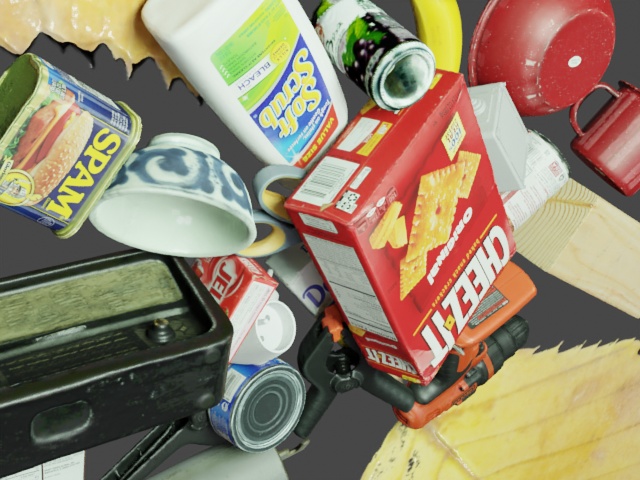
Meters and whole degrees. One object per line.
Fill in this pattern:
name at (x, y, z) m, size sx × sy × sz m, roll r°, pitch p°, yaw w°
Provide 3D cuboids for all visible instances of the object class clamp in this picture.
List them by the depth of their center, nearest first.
clamp at (-0.118, 0.156, 0.938) m, size 0.209 × 0.036 × 0.165 m, roll -3°, pitch 118°, yaw -40°
clamp at (0.014, 0.125, 0.974) m, size 0.120 × 0.039 × 0.171 m, roll -24°, pitch 135°, yaw 1°

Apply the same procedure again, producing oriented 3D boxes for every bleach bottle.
bleach bottle at (-0.025, -0.112, 0.801) m, size 0.102 × 0.068 × 0.250 m, roll -45°, pitch 140°, yaw -2°

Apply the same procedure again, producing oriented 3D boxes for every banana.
banana at (0.084, -0.144, 0.887) m, size 0.069 × 0.037 × 0.198 m, roll -11°, pitch 127°, yaw -11°

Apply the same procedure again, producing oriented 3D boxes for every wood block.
wood block at (0.279, 0.002, 1.108) m, size 0.205 × 0.091 × 0.090 m, roll 23°, pitch 103°, yaw -46°

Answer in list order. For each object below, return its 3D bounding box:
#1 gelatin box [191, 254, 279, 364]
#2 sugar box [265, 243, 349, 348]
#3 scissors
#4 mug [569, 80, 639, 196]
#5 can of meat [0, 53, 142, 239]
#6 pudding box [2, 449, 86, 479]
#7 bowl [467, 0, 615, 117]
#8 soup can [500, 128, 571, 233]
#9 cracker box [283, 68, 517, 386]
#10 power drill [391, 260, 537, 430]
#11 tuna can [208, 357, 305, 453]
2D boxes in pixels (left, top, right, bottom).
gelatin box at (-0.083, 0.049, 0.863) m, size 0.030 × 0.073 × 0.089 m, roll 19°, pitch 107°, yaw -44°
sugar box at (0.032, 0.044, 0.973) m, size 0.093 × 0.048 × 0.176 m, roll -44°, pitch 139°, yaw -3°
scissors at (-0.006, 0.001, 0.873) m, size 0.096 × 0.016 × 0.201 m, roll -37°, pitch 142°, yaw 10°
mug at (0.295, -0.105, 1.053) m, size 0.117 × 0.093 × 0.081 m, roll 40°, pitch 98°, yaw -17°
can of meat at (-0.184, -0.063, 0.712) m, size 0.083 × 0.057 × 0.102 m, roll 30°, pitch 99°, yaw -44°
pudding box at (-0.240, 0.198, 0.873) m, size 0.089 × 0.039 × 0.113 m, roll -12°, pitch 125°, yaw -32°
bowl at (0.210, -0.171, 0.951) m, size 0.161 × 0.055 × 0.162 m, roll -21°, pitch 131°, yaw -26°
soup can at (0.177, -0.049, 1.005) m, size 0.102 × 0.069 × 0.068 m, roll -42°, pitch 137°, yaw -7°
cracker box at (0.076, -0.009, 0.866) m, size 0.164 × 0.072 × 0.213 m, roll -52°, pitch 138°, yaw -24°
power drill at (0.158, 0.098, 1.073) m, size 0.184 × 0.057 × 0.188 m, roll -35°, pitch 154°, yaw -25°
tuna can at (-0.054, 0.142, 0.934) m, size 0.085 × 0.034 × 0.086 m, roll -19°, pitch 120°, yaw -37°
